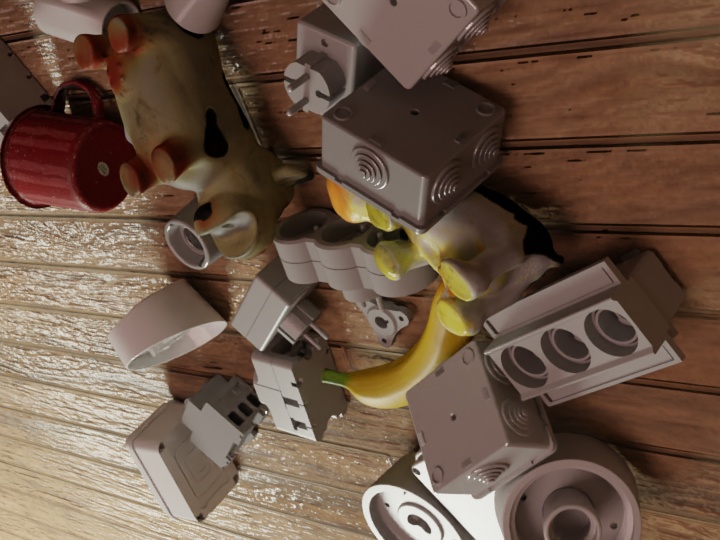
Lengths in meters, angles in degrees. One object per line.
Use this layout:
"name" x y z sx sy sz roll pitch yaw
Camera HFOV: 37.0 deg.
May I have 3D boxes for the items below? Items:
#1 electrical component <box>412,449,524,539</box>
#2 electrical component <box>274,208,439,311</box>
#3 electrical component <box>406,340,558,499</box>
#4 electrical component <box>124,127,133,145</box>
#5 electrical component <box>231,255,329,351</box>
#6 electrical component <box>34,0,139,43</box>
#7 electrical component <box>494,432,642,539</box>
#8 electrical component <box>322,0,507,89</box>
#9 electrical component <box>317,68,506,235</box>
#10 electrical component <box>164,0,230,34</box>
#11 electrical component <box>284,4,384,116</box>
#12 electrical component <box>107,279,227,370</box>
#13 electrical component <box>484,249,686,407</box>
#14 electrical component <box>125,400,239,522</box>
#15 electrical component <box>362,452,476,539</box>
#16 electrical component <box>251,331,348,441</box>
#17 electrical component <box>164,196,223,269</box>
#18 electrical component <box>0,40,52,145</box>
"electrical component" 0.107 0.169 0.865 0.113 0.057 0.078 47 142 -1
"electrical component" 0.000 0.000 0.817 0.138 0.052 0.073 8 128 39
"electrical component" 0.084 0.108 0.777 0.100 0.048 0.099 -43 50 38
"electrical component" -0.169 -0.142 0.854 0.043 0.043 0.081 27 138 23
"electrical component" -0.058 0.037 0.908 0.076 0.047 0.083 41 142 6
"electrical component" -0.215 -0.212 0.835 0.077 0.043 0.079 22 136 28
"electrical component" 0.153 0.179 0.784 0.108 0.060 0.108 1 99 6
"electrical component" 0.032 -0.168 0.640 0.099 0.048 0.100 46 142 -1
"electrical component" 0.033 -0.082 0.676 0.100 0.100 0.048 33 146 24
"electrical component" -0.102 -0.200 0.744 0.044 0.044 0.065 49 137 -4
"electrical component" -0.024 -0.127 0.706 0.047 0.077 0.065 28 139 22
"electrical component" -0.182 0.056 1.003 0.064 0.099 0.099 51 142 4
"electrical component" 0.147 0.036 0.704 0.078 0.063 0.121 51 142 -6
"electrical component" -0.191 0.205 1.156 0.057 0.078 0.113 0 123 40
"electrical component" 0.063 0.208 0.938 0.108 0.060 0.108 25 138 25
"electrical component" -0.056 0.100 0.960 0.056 0.050 0.089 11 130 37
"electrical component" -0.132 -0.033 0.914 0.055 0.047 0.055 25 137 25
"electrical component" -0.327 -0.154 0.984 0.089 0.050 0.056 51 142 -6
